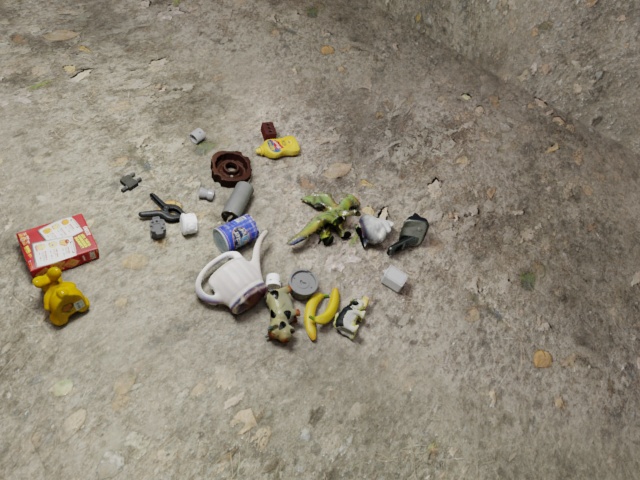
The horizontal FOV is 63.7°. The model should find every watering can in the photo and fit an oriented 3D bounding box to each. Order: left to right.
[{"bbox_3d":[-0.265,0.118,1.813,0.352,0.102,0.226,-36,70,-24],"label":"watering can"}]

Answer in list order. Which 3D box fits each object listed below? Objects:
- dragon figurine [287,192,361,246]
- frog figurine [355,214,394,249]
[{"bbox_3d":[0.006,-0.105,2.088,0.413,0.119,0.247,-15,43,-26],"label":"dragon figurine"},{"bbox_3d":[0.232,-0.049,2.077,0.160,0.120,0.140,-17,41,-12],"label":"frog figurine"}]
